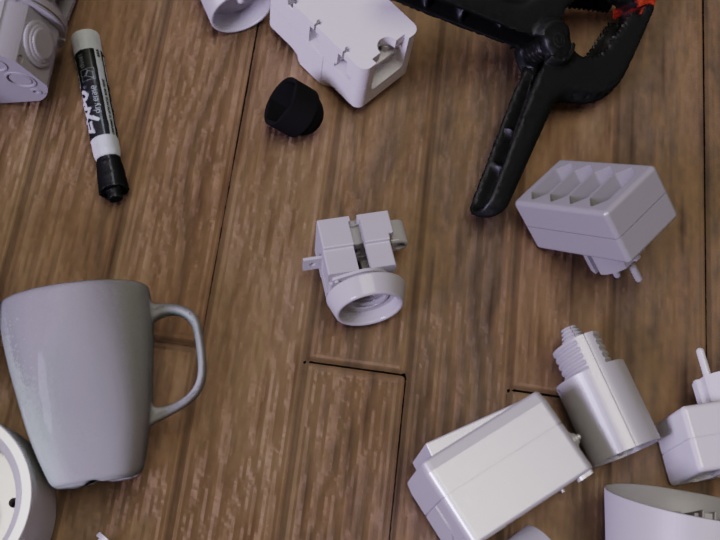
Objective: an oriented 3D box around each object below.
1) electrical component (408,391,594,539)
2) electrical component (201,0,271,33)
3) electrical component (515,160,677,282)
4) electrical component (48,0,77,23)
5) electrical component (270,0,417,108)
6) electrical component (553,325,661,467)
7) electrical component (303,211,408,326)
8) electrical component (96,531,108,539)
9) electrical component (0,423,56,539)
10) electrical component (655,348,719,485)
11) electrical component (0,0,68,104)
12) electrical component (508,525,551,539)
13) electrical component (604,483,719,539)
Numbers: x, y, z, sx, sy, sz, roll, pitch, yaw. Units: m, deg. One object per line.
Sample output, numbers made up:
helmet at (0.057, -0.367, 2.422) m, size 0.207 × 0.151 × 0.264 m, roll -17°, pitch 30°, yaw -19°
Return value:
electrical component at (0.080, 0.110, 0.604) m, size 0.096 × 0.061 × 0.061 m, roll -29°, pitch 74°, yaw -16°
electrical component at (-0.076, -0.209, 0.725) m, size 0.079 × 0.043 × 0.077 m, roll -20°, pitch 71°, yaw -14°
electrical component at (0.152, -0.023, 0.664) m, size 0.047 × 0.083 × 0.075 m, roll -42°, pitch 116°, yaw -19°
electrical component at (-0.226, -0.216, 0.654) m, size 0.089 × 0.150 × 0.061 m, roll 14°, pitch 69°, yaw 0°
electrical component at (-0.013, -0.157, 0.704) m, size 0.050 × 0.055 × 0.089 m, roll -40°, pitch 77°, yaw -19°
electrical component at (0.140, 0.071, 0.636) m, size 0.043 × 0.043 × 0.081 m, roll -18°, pitch 71°, yaw -13°
electrical component at (0.000, 0.000, 0.649) m, size 0.066 × 0.048 × 0.055 m, roll -9°, pitch 62°, yaw -10°
electrical component at (-0.161, 0.171, 0.565) m, size 0.040 × 0.040 × 0.078 m, roll 40°, pitch 69°, yaw 10°
electrical component at (-0.220, 0.124, 0.567) m, size 0.108 × 0.060 × 0.108 m, roll 2°, pitch 68°, yaw -5°
electrical component at (0.221, 0.081, 0.638) m, size 0.083 × 0.047 × 0.075 m, roll -7°, pitch 69°, yaw -9°
electrical component at (-0.225, -0.141, 0.664) m, size 0.080 × 0.080 × 0.051 m, roll 8°, pitch 73°, yaw -3°
electrical component at (0.086, 0.169, 0.594) m, size 0.046 × 0.040 × 0.040 m, roll -33°, pitch 75°, yaw -23°
electrical component at (0.181, 0.146, 0.583) m, size 0.099 × 0.099 × 0.064 m, roll 10°, pitch 74°, yaw -2°
